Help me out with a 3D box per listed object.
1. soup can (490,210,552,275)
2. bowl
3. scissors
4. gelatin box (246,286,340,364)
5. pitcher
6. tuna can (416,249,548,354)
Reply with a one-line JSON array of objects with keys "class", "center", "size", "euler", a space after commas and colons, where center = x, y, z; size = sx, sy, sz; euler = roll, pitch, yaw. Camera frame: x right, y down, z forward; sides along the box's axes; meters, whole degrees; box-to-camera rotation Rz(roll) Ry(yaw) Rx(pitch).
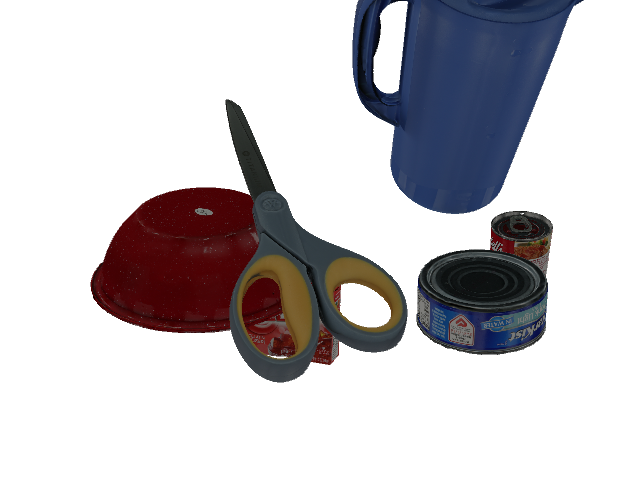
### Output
[{"class": "soup can", "center": [0.226, 0.026, 1.210], "size": [0.068, 0.102, 0.068], "euler": [-2, 29, 1]}, {"class": "bowl", "center": [-0.085, 0.004, 0.765], "size": [0.162, 0.055, 0.162], "euler": [0, 25, 0]}, {"class": "scissors", "center": [-0.007, -0.008, 0.563], "size": [0.096, 0.201, 0.016], "euler": [4, -45, -5]}, {"class": "gelatin box", "center": [-0.027, 0.073, 0.998], "size": [0.089, 0.073, 0.030], "euler": [7, 17, 17]}, {"class": "pitcher", "center": [0.117, -0.138, 0.913], "size": [0.149, 0.243, 0.144], "euler": [32, 54, 19]}, {"class": "tuna can", "center": [0.106, 0.038, 0.703], "size": [0.086, 0.034, 0.086], "euler": [-1, 26, 0]}]
